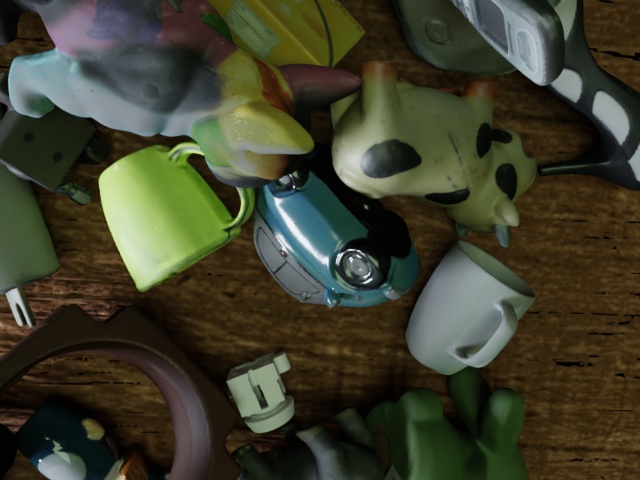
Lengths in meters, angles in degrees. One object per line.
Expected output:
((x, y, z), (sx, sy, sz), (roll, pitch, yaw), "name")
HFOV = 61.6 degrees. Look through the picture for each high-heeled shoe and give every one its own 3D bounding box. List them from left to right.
((0.245, -0.151, 0.438), (0.145, 0.086, 0.248), (-10, 118, 11), "high-heeled shoe")

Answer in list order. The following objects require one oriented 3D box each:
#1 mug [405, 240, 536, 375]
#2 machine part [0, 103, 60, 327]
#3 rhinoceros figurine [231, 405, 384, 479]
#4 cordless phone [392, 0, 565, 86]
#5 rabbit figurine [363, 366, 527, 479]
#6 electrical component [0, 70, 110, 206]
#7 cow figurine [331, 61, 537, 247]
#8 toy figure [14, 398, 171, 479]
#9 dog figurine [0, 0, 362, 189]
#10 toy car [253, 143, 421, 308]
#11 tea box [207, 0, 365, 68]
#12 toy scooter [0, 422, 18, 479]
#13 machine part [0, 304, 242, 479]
((0.128, 0.071, 0.470), (0.081, 0.110, 0.107), (24, 112, -21), "mug")
((-0.268, -0.044, 0.416), (0.079, 0.079, 0.243), (-14, 102, -3), "machine part")
((-0.022, 0.222, 0.475), (0.190, 0.073, 0.112), (-37, 73, 30), "rhinoceros figurine")
((0.116, -0.146, 0.360), (0.089, 0.184, 0.146), (-26, 143, 9), "cordless phone")
((0.123, 0.196, 0.502), (0.170, 0.121, 0.159), (19, 92, -27), "rabbit figurine")
((-0.209, -0.081, 0.410), (0.102, 0.045, 0.078), (34, 78, -49), "electrical component")
((0.099, -0.062, 0.431), (0.195, 0.086, 0.127), (2, 98, -29), "cow figurine")
((-0.198, 0.205, 0.483), (0.154, 0.058, 0.064), (42, 134, -13), "toy figure")
((-0.087, -0.122, 0.328), (0.219, 0.108, 0.191), (18, 139, 15), "dog figurine")
((-0.001, -0.001, 0.442), (0.161, 0.109, 0.103), (44, 115, 0), "toy car")
((-0.063, -0.173, 0.395), (0.169, 0.098, 0.068), (45, 53, -13), "tea box")
((-0.335, 0.212, 0.458), (0.135, 0.075, 0.183), (20, 107, 7), "toy scooter")
((-0.179, 0.167, 0.413), (0.201, 0.087, 0.201), (50, 53, -13), "machine part")
